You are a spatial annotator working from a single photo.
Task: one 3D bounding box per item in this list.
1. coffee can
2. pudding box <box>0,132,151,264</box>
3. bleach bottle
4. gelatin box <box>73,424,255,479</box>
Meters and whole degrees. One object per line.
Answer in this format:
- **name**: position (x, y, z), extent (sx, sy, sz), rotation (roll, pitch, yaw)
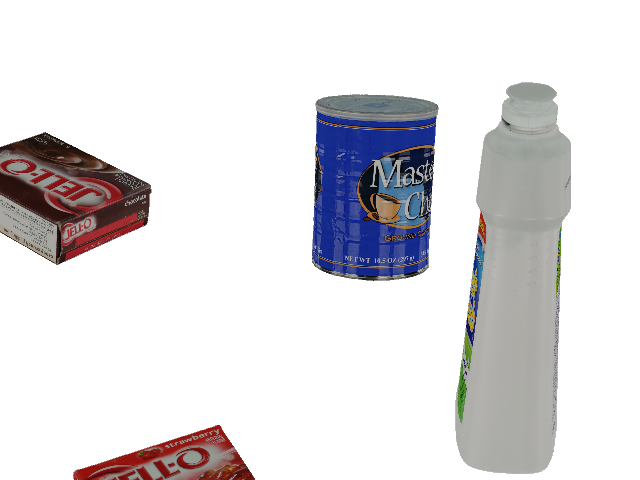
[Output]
- **coffee can**: position (0.045, -0.048, 0.910), extent (0.103, 0.140, 0.103), rotation (2, 16, -1)
- **pudding box**: position (-0.192, -0.032, 0.758), extent (0.114, 0.039, 0.089), rotation (24, 30, 27)
- **bleach bottle**: position (0.122, 0.021, 0.665), extent (0.068, 0.251, 0.102), rotation (3, 30, 8)
- **gelatin box**: position (-0.082, 0.141, 0.580), extent (0.089, 0.030, 0.073), rotation (-14, 27, -21)
